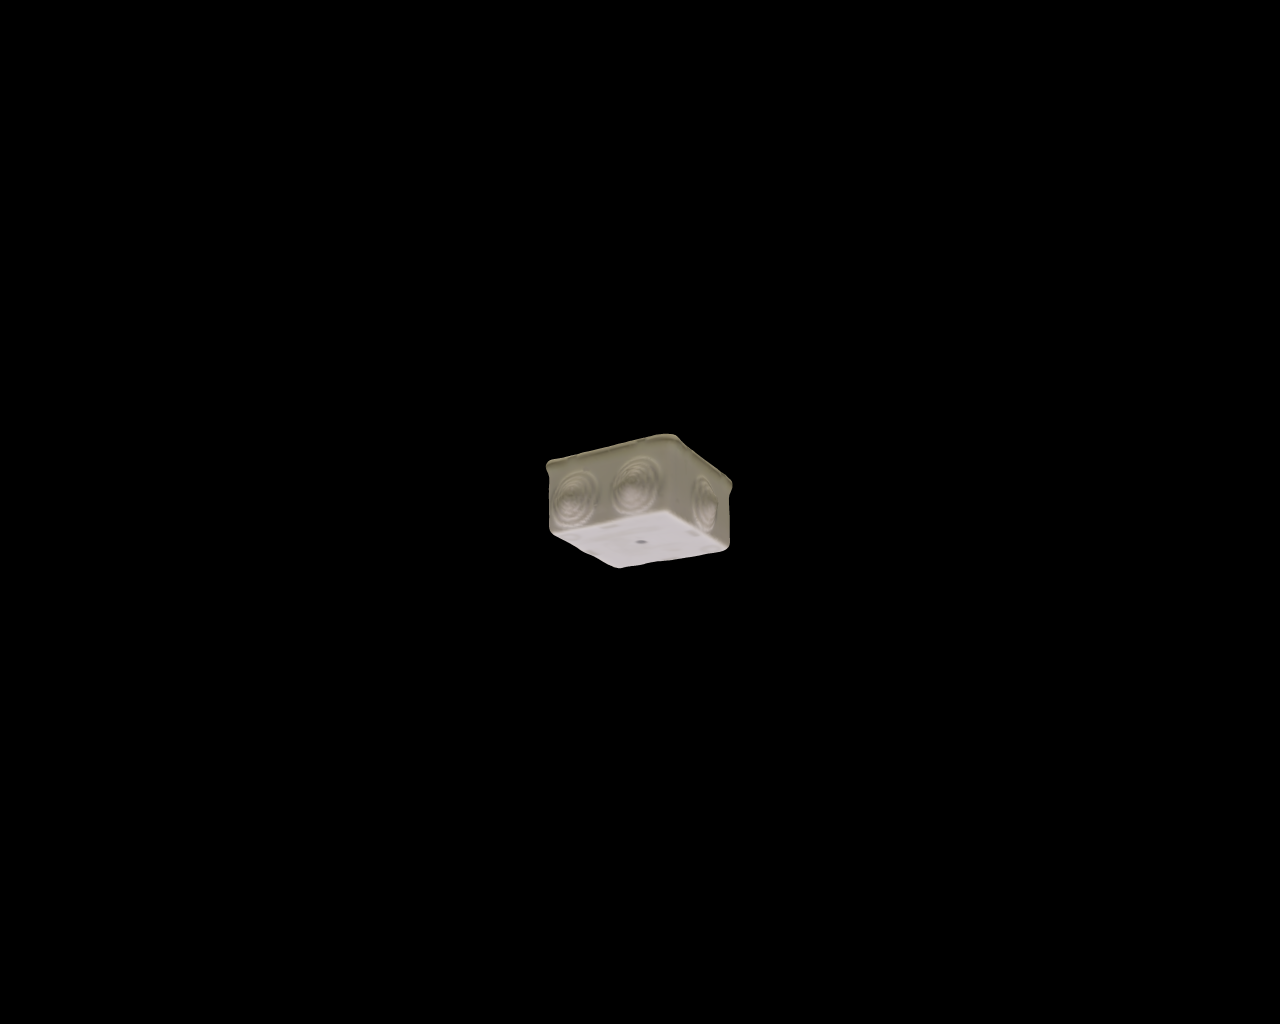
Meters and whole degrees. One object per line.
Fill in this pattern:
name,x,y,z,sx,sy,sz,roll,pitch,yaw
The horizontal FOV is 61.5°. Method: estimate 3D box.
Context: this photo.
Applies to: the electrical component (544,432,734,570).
electrical component,0.001,-0.003,0.650,0.099,0.048,0.099,-11,-23,27
